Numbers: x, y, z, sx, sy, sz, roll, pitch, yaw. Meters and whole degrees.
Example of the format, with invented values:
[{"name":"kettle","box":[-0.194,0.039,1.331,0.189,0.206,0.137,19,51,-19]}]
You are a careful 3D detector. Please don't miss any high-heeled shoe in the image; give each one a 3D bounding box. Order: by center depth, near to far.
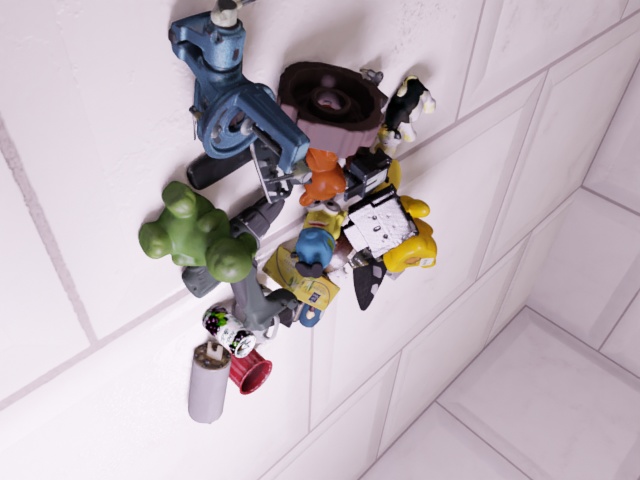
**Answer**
[{"name":"high-heeled shoe","box":[0.170,0.061,1.390,0.145,0.086,0.248,4,100,-34]}]

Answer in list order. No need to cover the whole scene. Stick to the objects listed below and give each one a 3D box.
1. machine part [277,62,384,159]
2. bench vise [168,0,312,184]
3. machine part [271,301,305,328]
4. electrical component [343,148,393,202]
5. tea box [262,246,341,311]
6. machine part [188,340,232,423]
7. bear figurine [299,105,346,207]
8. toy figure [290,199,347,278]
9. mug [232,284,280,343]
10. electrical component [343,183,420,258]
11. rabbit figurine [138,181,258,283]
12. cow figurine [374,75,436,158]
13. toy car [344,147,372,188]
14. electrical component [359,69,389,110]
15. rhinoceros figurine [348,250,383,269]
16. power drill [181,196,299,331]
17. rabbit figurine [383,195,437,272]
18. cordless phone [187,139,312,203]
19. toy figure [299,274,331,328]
[{"name":"machine part","box":[0.013,-0.205,0.836,0.179,0.179,0.056,-31,157,-34]},{"name":"bench vise","box":[-0.090,-0.173,0.681,0.129,0.241,0.223,-29,158,-43]},{"name":"machine part","box":[-0.088,0.176,1.224,0.139,0.039,0.084,-19,143,-48]},{"name":"electrical component","box":[0.084,-0.121,1.055,0.119,0.048,0.074,-32,151,-18]},{"name":"tea box","box":[-0.036,0.084,1.141,0.068,0.098,0.169,-53,152,-1]},{"name":"machine part","box":[-0.230,0.296,1.107,0.079,0.079,0.243,-23,139,-42]},{"name":"bear figurine","box":[0.019,-0.137,0.967,0.120,0.132,0.195,-30,137,-27]},{"name":"toy figure","box":[-0.006,-0.004,1.059,0.089,0.082,0.180,123,-15,-52]},{"name":"mug","box":[-0.127,0.147,1.078,0.081,0.110,0.107,2,107,-51]},{"name":"electrical component","box":[0.118,-0.033,1.090,0.134,0.114,0.058,-30,-166,15]},{"name":"rabbit figurine","box":[-0.166,0.015,0.814,0.121,0.170,0.159,-54,149,0]},{"name":"cow figurine","box":[0.164,-0.250,1.106,0.167,0.068,0.098,-55,144,-7]},{"name":"toy car","box":[0.077,-0.185,1.071,0.089,0.053,0.201,-42,147,-25]},{"name":"electrical component","box":[0.082,-0.267,0.979,0.102,0.078,0.045,-36,164,-30]},{"name":"rhinoceros figurine","box":[0.136,-0.001,1.298,0.190,0.112,0.073,-22,177,-21]},{"name":"power drill","box":[-0.116,0.051,0.967,0.232,0.086,0.207,-39,130,-16]},{"name":"rabbit figurine","box":[0.195,-0.031,1.217,0.122,0.173,0.162,-8,150,6]},{"name":"cordless phone","box":[-0.114,-0.108,0.868,0.184,0.089,0.146,-32,142,-15]},{"name":"toy figure","box":[-0.007,0.138,1.278,0.058,0.064,0.154,8,121,-25]}]
